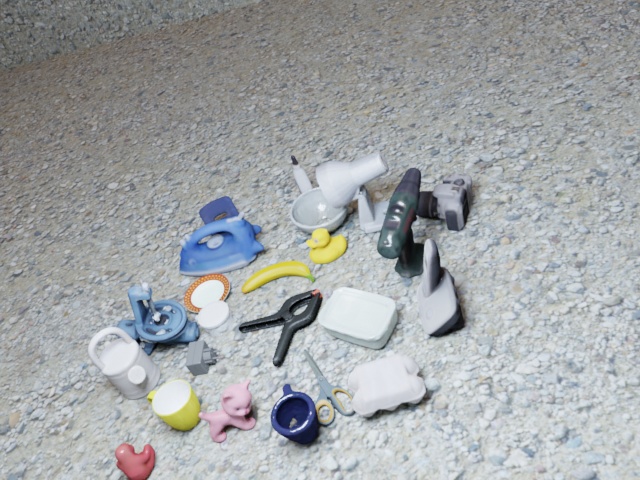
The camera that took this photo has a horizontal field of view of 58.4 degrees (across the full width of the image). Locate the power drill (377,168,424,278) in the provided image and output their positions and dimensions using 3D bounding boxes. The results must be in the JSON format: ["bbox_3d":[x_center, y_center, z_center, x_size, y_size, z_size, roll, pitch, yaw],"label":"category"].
[{"bbox_3d":[0.202,-0.024,1.338,0.075,0.209,0.230,6,49,27],"label":"power drill"}]

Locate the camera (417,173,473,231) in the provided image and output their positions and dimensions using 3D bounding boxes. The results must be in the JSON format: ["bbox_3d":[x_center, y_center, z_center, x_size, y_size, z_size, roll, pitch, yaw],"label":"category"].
[{"bbox_3d":[0.309,-0.108,1.460,0.136,0.101,0.143,5,49,26],"label":"camera"}]

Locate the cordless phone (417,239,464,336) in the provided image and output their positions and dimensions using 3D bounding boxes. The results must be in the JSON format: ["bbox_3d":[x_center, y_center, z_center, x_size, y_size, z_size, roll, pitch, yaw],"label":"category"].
[{"bbox_3d":[0.244,0.100,1.213,0.094,0.185,0.147,-15,43,8],"label":"cordless phone"}]

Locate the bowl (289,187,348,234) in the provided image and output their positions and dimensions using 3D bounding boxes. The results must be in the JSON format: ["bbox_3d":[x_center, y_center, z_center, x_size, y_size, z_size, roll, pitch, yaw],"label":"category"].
[{"bbox_3d":[0.005,-0.068,1.561,0.167,0.075,0.167,-11,44,11],"label":"bowl"}]

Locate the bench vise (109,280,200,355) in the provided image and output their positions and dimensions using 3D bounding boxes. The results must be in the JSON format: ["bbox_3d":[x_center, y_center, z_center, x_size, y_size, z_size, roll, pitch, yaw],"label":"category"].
[{"bbox_3d":[-0.419,0.194,1.359,0.207,0.220,0.121,-23,43,-2],"label":"bench vise"}]

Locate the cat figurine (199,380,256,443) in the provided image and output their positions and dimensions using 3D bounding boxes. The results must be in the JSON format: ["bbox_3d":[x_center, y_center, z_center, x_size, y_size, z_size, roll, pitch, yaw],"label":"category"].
[{"bbox_3d":[-0.188,0.347,1.186,0.128,0.118,0.067,-25,43,-3],"label":"cat figurine"}]

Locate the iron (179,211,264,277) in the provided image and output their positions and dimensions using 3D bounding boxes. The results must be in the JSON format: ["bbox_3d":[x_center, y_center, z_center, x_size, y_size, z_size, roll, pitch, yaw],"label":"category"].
[{"bbox_3d":[-0.289,0.009,1.552,0.258,0.142,0.118,-19,43,3],"label":"iron"}]

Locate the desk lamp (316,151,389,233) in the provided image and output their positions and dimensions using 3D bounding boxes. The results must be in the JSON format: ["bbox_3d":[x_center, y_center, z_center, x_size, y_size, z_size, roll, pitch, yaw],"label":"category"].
[{"bbox_3d":[0.112,-0.127,1.475,0.203,0.214,0.118,-12,43,11],"label":"desk lamp"}]

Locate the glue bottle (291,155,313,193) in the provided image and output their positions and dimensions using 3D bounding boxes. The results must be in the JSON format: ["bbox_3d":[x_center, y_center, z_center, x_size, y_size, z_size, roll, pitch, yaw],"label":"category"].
[{"bbox_3d":[-0.051,-0.171,1.615,0.037,0.173,0.078,-27,43,-5],"label":"glue bottle"}]

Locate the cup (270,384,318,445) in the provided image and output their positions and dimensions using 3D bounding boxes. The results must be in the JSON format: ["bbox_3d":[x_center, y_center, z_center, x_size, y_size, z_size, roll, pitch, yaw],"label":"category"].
[{"bbox_3d":[-0.045,0.353,1.139,0.091,0.095,0.117,-23,43,-1],"label":"cup"}]

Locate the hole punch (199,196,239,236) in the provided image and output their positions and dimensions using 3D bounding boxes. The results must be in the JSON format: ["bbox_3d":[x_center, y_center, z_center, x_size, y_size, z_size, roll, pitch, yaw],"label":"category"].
[{"bbox_3d":[-0.280,-0.060,1.656,0.109,0.091,0.100,-30,43,-9],"label":"hole punch"}]

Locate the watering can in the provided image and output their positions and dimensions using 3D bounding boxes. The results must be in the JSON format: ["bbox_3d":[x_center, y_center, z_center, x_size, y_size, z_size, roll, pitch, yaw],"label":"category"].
[{"bbox_3d":[-0.448,0.275,1.307,0.172,0.194,0.101,5,49,26],"label":"watering can"}]

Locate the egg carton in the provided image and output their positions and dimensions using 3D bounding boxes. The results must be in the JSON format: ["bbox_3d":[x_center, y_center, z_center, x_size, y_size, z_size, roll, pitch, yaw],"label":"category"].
[{"bbox_3d":[0.132,0.292,1.149,0.150,0.070,0.107,-18,43,4],"label":"egg carton"}]

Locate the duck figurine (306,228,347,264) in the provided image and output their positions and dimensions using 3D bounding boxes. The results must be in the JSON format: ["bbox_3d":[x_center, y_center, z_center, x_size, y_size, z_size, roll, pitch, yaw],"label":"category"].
[{"bbox_3d":[0.014,0.005,1.475,0.104,0.086,0.077,-22,43,0],"label":"duck figurine"}]

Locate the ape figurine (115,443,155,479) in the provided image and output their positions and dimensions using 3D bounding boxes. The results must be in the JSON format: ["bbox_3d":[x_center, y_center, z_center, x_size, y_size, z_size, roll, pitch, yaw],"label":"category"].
[{"bbox_3d":[-0.388,0.451,1.180,0.077,0.092,0.076,-14,43,8],"label":"ape figurine"}]
